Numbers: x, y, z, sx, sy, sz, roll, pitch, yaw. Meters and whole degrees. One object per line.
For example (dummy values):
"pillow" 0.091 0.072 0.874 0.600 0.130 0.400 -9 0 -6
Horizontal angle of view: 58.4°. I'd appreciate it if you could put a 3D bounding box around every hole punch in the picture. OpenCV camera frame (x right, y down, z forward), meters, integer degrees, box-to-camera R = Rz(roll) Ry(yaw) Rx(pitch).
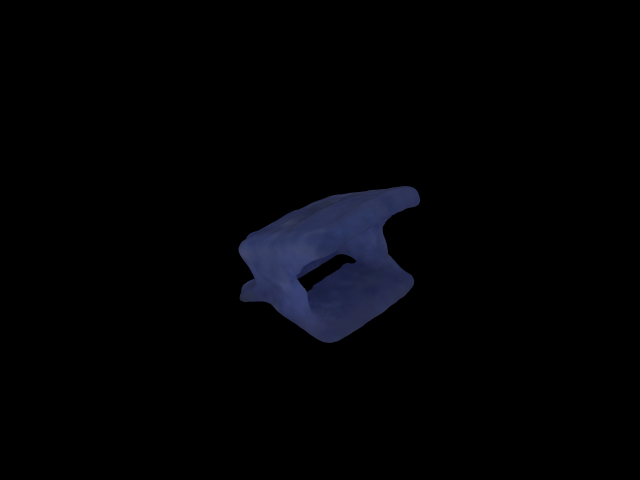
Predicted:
"hole punch" 0.004 0.001 0.400 0.100 0.091 0.109 27 42 36
